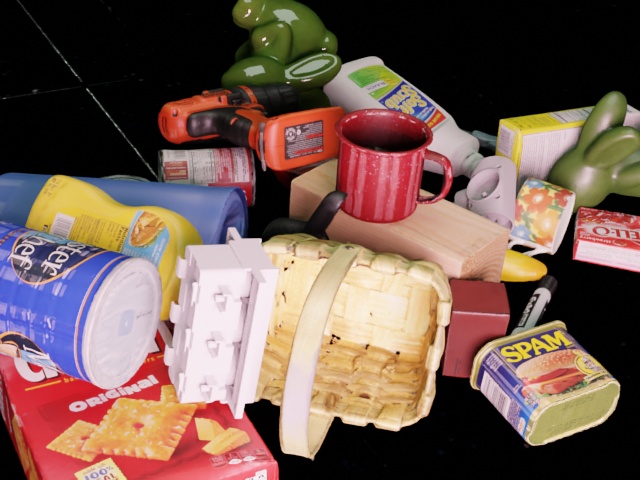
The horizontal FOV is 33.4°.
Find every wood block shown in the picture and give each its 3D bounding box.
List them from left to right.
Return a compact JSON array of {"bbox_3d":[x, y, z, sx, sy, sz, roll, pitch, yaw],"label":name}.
[{"bbox_3d":[0.075,0.001,1.074,0.206,0.091,0.090,27,39,31],"label":"wood block"}]

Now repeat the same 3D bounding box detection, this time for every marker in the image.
[{"bbox_3d":[0.211,0.070,1.051,0.020,0.020,0.121,18,35,19],"label":"marker"}]

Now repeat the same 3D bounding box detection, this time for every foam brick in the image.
[{"bbox_3d":[0.139,0.081,0.972,0.053,0.078,0.051,5,35,1],"label":"foam brick"}]

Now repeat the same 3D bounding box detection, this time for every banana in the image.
[{"bbox_3d":[0.142,0.002,1.131,0.198,0.037,0.069,28,40,32],"label":"banana"}]

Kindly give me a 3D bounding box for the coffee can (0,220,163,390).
[{"bbox_3d":[-0.208,0.048,0.829,0.140,0.103,0.102,14,34,19],"label":"coffee can"}]

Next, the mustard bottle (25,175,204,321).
[{"bbox_3d":[-0.154,0.016,0.891,0.192,0.096,0.058,18,-3,19],"label":"mustard bottle"}]

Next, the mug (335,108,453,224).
[{"bbox_3d":[0.069,-0.067,1.016,0.117,0.081,0.093,12,34,12],"label":"mug"}]

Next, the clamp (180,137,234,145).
[{"bbox_3d":[-0.090,-0.153,1.338,0.165,0.036,0.209,26,35,30],"label":"clamp"}]

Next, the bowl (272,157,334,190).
[{"bbox_3d":[0.008,-0.088,1.233,0.162,0.055,0.162,3,33,-2],"label":"bowl"}]

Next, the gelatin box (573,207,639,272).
[{"bbox_3d":[0.323,-0.001,1.163,0.089,0.030,0.073,10,34,10],"label":"gelatin box"}]

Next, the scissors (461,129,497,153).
[{"bbox_3d":[0.221,-0.132,1.365,0.096,0.016,0.202,-22,42,-38],"label":"scissors"}]

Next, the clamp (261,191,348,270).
[{"bbox_3d":[-0.007,0.001,1.032,0.172,0.120,0.039,0,37,39],"label":"clamp"}]

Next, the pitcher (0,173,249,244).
[{"bbox_3d":[-0.192,0.002,1.021,0.243,0.149,0.145,8,55,10],"label":"pitcher"}]

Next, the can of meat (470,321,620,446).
[{"bbox_3d":[0.197,0.126,0.931,0.102,0.057,0.084,-14,40,-25],"label":"can of meat"}]

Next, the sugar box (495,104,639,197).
[{"bbox_3d":[0.291,-0.105,1.261,0.176,0.093,0.048,-11,32,-24],"label":"sugar box"}]

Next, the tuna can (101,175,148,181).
[{"bbox_3d":[-0.213,-0.034,1.144,0.086,0.034,0.086,3,33,-2],"label":"tuna can"}]

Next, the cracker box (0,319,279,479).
[{"bbox_3d":[-0.150,0.150,0.836,0.164,0.072,0.214,-12,36,-25],"label":"cracker box"}]

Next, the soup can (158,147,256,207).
[{"bbox_3d":[-0.125,-0.069,1.176,0.102,0.068,0.068,-3,34,-11],"label":"soup can"}]

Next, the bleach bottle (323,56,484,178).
[{"bbox_3d":[0.117,-0.146,1.333,0.102,0.068,0.251,-22,44,-34],"label":"bleach bottle"}]

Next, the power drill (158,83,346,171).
[{"bbox_3d":[-0.056,-0.129,1.162,0.184,0.057,0.188,-19,25,-35],"label":"power drill"}]
